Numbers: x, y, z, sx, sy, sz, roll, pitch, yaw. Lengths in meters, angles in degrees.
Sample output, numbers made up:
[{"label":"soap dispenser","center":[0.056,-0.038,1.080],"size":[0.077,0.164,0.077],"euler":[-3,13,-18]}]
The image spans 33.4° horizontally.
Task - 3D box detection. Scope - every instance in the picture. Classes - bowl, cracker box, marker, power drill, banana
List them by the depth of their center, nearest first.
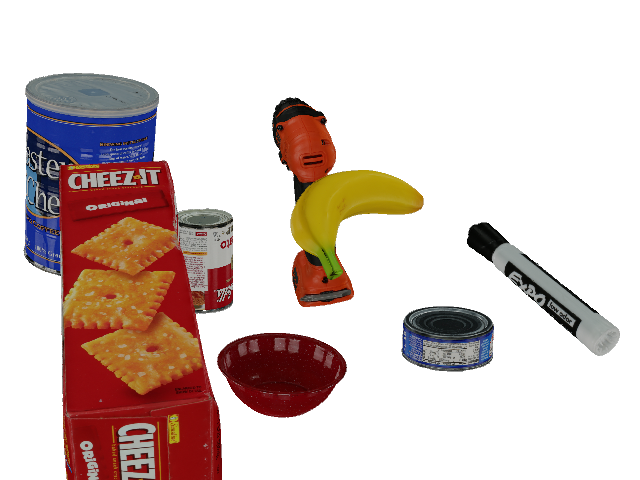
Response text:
[{"label":"cracker box","center":[-0.099,0.078,0.574],"size":[0.072,0.164,0.214],"euler":[-4,34,-11]},{"label":"marker","center":[0.125,0.024,0.620],"size":[0.020,0.020,0.121],"euler":[0,31,-35]},{"label":"banana","center":[0.024,-0.024,0.854],"size":[0.037,0.069,0.197],"euler":[-35,1,32]},{"label":"power drill","center":[-0.013,-0.042,1.066],"size":[0.057,0.187,0.184],"euler":[-10,21,-3]},{"label":"bowl","center":[-0.049,0.175,1.336],"size":[0.162,0.055,0.162],"euler":[3,21,-1]}]

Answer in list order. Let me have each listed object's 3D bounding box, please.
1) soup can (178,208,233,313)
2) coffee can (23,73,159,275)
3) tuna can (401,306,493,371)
[{"label":"soup can","center":[-0.131,0.022,1.190],"size":[0.068,0.102,0.068],"euler":[2,18,-1]},{"label":"coffee can","center":[-0.185,-0.054,0.859],"size":[0.103,0.140,0.103],"euler":[6,22,-3]},{"label":"tuna can","center":[0.119,0.090,0.997],"size":[0.086,0.034,0.086],"euler":[0,16,0]}]
